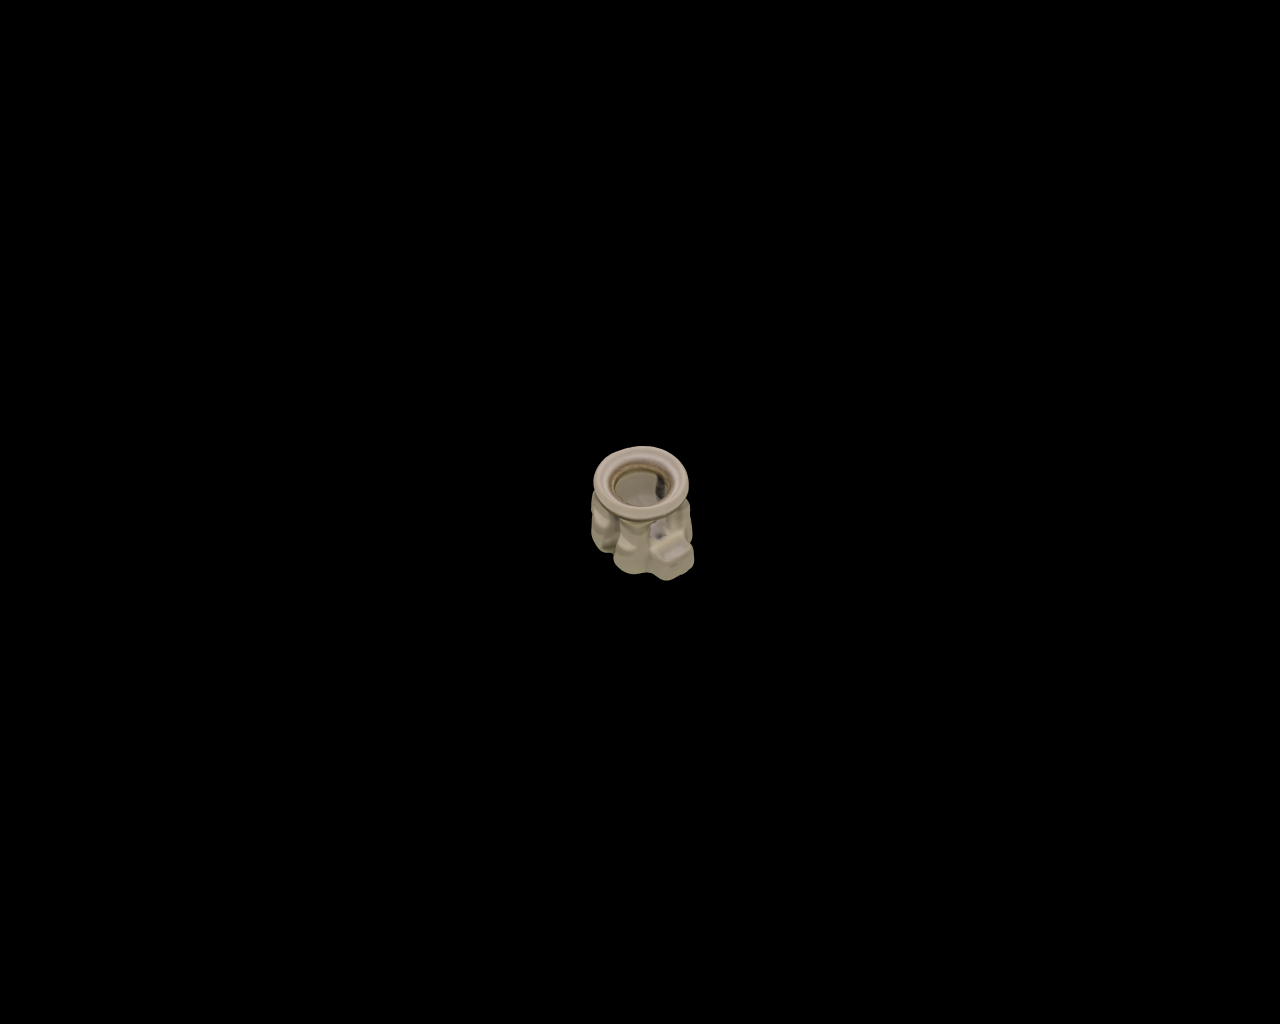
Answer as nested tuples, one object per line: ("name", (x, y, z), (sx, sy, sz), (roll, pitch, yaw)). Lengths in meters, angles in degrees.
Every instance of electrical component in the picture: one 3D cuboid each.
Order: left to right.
("electrical component", (0.001, -0.003, 0.650), (0.058, 0.056, 0.078), (-30, 54, -24))
